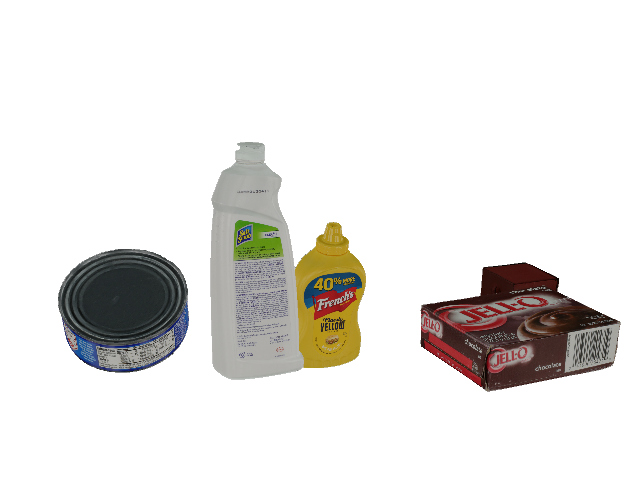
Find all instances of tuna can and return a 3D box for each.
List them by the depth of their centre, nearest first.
[{"bbox_3d":[-0.132,0.047,0.722,0.086,0.034,0.086,1,45,-1],"label":"tuna can"}]

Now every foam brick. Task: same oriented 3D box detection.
[{"bbox_3d":[0.182,0.065,0.992,0.051,0.078,0.053,-7,19,-25],"label":"foam brick"}]

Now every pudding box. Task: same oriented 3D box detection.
[{"bbox_3d":[0.141,0.067,0.764,0.113,0.039,0.090,-5,18,-24],"label":"pudding box"}]

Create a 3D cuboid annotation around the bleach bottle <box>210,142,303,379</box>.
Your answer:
[{"bbox_3d":[-0.068,0.020,1.154,0.102,0.251,0.068,-6,14,-28],"label":"bleach bottle"}]

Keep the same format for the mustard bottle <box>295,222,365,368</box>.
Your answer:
[{"bbox_3d":[0.010,0.067,1.360,0.096,0.192,0.058,-4,25,-20],"label":"mustard bottle"}]
